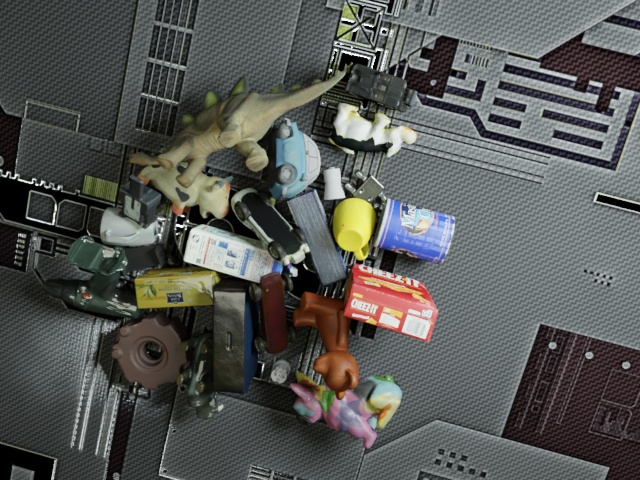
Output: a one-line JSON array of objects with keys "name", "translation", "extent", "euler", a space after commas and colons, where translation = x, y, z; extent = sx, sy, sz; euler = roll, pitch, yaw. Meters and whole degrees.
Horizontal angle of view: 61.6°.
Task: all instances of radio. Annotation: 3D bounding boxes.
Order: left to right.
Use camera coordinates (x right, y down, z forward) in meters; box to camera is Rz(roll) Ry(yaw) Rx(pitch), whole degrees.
[{"name": "radio", "translation": [-0.177, 0.195, 1.145], "extent": [0.073, 0.131, 0.229], "euler": [5, 101, 6]}]

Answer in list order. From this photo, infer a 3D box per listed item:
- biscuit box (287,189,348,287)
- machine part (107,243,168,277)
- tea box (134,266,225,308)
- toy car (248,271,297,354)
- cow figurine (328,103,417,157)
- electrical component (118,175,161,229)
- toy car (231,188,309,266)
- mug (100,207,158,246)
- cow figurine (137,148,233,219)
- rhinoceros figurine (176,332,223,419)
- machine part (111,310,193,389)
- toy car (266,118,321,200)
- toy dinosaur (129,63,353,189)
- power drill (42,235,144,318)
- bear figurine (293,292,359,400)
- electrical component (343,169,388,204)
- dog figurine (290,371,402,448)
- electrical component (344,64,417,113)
[{"name": "biscuit box", "translation": [-0.002, -0.003, 1.132], "extent": [0.063, 0.059, 0.202], "euler": [-20, 97, 7]}, {"name": "machine part", "translation": [-0.409, 0.038, 1.187], "extent": [0.139, 0.039, 0.084], "euler": [-4, 95, 7]}, {"name": "tea box", "translation": [-0.298, 0.099, 1.157], "extent": [0.170, 0.098, 0.068], "euler": [-4, 99, 7]}, {"name": "toy car", "translation": [-0.098, 0.149, 1.111], "extent": [0.089, 0.053, 0.201], "euler": [-15, 121, -19]}, {"name": "cow figurine", "translation": [0.105, -0.207, 1.082], "extent": [0.167, 0.068, 0.098], "euler": [22, 107, 4]}, {"name": "electrical component", "translation": [-0.368, -0.087, 1.091], "extent": [0.075, 0.048, 0.119], "euler": [25, 129, 8]}, {"name": "toy car", "translation": [-0.104, -0.028, 1.103], "extent": [0.073, 0.056, 0.202], "euler": [-32, 70, -30]}, {"name": "mug", "translation": [-0.406, -0.023, 1.145], "extent": [0.107, 0.110, 0.080], "euler": [5, 107, -7]}, {"name": "cow figurine", "translation": [-0.270, -0.116, 1.127], "extent": [0.195, 0.085, 0.127], "euler": [40, 106, -1]}, {"name": "rhinoceros figurine", "translation": [-0.257, 0.299, 1.188], "extent": [0.073, 0.112, 0.190], "euler": [0, 88, 21]}, {"name": "machine part", "translation": [-0.376, 0.249, 1.212], "extent": [0.179, 0.056, 0.179], "euler": [1, 101, 4]}, {"name": "toy car", "translation": [-0.052, -0.160, 1.097], "extent": [0.103, 0.109, 0.161], "euler": [3, 85, -20]}, {"name": "toy dinosaur", "translation": [-0.157, -0.228, 1.033], "extent": [0.472, 0.199, 0.104], "euler": [-13, 140, 12]}, {"name": "power drill", "translation": [-0.488, 0.086, 1.142], "extent": [0.232, 0.086, 0.207], "euler": [19, 133, -4]}, {"name": "bear figurine", "translation": [0.012, 0.220, 1.108], "extent": [0.132, 0.120, 0.196], "euler": [9, 60, -12]}, {"name": "electrical component", "translation": [0.098, -0.100, 1.118], "extent": [0.094, 0.021, 0.063], "euler": [41, 92, -14]}, {"name": "dog figurine", "translation": [0.045, 0.339, 1.166], "extent": [0.219, 0.108, 0.191], "euler": [31, 102, 2]}, {"name": "electrical component", "translation": [0.120, -0.291, 1.043], "extent": [0.134, 0.115, 0.058], "euler": [20, 105, 1]}]
